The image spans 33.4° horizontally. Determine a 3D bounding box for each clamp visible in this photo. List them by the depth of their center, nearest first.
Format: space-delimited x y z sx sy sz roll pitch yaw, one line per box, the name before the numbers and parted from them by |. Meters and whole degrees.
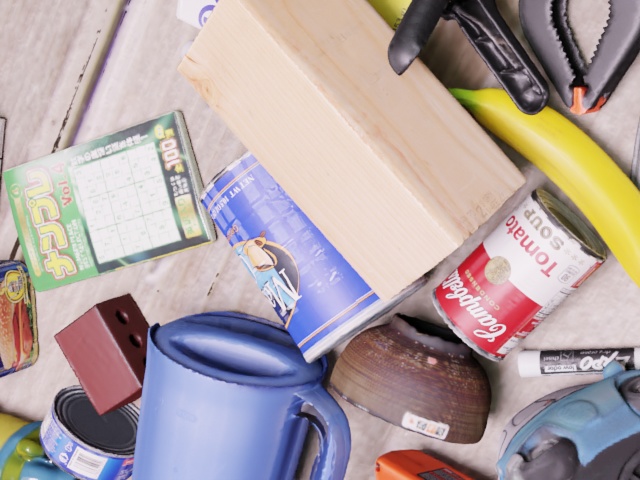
clamp | 0.179 -0.187 0.679 0.165 0.036 0.210 -2 99 40
clamp | 0.079 -0.160 0.690 0.039 0.120 0.171 -40 56 40

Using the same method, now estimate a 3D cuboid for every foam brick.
foam brick | -0.165 0.092 0.861 0.051 0.053 0.078 -34 84 22

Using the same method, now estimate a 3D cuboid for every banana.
banana | 0.166 -0.039 0.701 0.198 0.069 0.037 44 145 13

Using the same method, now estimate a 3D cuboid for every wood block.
wood block | 0.020 -0.075 0.687 0.206 0.090 0.091 48 142 2

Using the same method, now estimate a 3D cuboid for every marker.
marker | 0.197 0.083 0.730 0.121 0.020 0.020 -5 95 23

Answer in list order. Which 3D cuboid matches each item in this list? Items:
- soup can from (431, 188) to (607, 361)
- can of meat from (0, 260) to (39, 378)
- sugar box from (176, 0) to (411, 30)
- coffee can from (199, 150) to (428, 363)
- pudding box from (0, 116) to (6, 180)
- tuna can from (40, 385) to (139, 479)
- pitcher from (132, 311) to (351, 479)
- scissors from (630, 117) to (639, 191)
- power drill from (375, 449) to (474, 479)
soup can | 0.134 0.024 0.721 0.068 0.068 0.102 46 110 11
can of meat | -0.283 0.070 0.889 0.057 0.083 0.102 2 97 22
sugar box | -0.013 -0.168 0.768 0.176 0.048 0.093 27 107 15
coffee can | -0.005 0.001 0.756 0.103 0.102 0.140 -37 82 22
pudding box | -0.303 -0.059 0.865 0.039 0.113 0.090 12 101 17
tuna can | -0.180 0.156 0.858 0.086 0.086 0.034 35 110 15
pitcher | -0.073 0.187 0.796 0.145 0.149 0.243 8 106 -12
scissors | 0.241 -0.126 0.686 0.096 0.016 0.202 -3 96 23
power drill | 0.057 0.249 0.755 0.185 0.057 0.188 21 104 38
